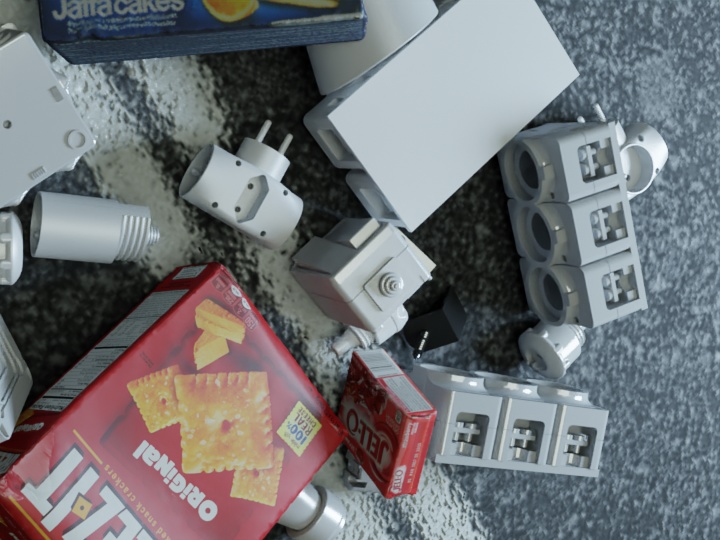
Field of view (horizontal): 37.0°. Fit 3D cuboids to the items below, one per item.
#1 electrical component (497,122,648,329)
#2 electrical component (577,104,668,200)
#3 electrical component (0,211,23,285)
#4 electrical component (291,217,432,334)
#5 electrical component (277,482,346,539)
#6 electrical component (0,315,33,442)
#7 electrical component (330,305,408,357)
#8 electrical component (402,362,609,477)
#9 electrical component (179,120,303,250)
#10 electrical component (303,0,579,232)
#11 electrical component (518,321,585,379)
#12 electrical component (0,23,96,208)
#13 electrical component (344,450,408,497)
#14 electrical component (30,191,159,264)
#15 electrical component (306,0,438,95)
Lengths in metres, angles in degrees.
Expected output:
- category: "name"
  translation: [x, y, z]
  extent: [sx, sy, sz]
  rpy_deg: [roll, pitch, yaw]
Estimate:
- category: "electrical component"
  translation: [0.163, -0.036, 0.850]
  extent: [0.062, 0.089, 0.150]
  rpy_deg: [-18, 103, -22]
- category: "electrical component"
  translation: [0.205, -0.099, 0.889]
  extent: [0.077, 0.044, 0.079]
  rpy_deg: [-39, 111, -17]
- category: "electrical component"
  translation: [-0.247, -0.014, 0.684]
  extent: [0.062, 0.048, 0.048]
  rpy_deg: [0, 96, -19]
- category: "electrical component"
  translation: [0.000, 0.000, 0.773]
  extent: [0.062, 0.096, 0.061]
  rpy_deg: [-44, 111, -15]
- category: "electrical component"
  translation: [-0.044, 0.177, 0.801]
  extent: [0.055, 0.045, 0.045]
  rpy_deg: [41, 78, -24]
- category: "electrical component"
  translation: [-0.248, 0.064, 0.650]
  extent: [0.057, 0.113, 0.078]
  rpy_deg: [-23, 106, -2]
- category: "electrical component"
  translation: [0.005, 0.043, 0.815]
  extent: [0.061, 0.035, 0.035]
  rpy_deg: [-37, 110, -15]
- category: "electrical component"
  translation: [0.106, 0.115, 0.841]
  extent: [0.150, 0.089, 0.061]
  rpy_deg: [10, 91, -26]
- category: "electrical component"
  translation: [-0.075, -0.067, 0.759]
  extent: [0.077, 0.043, 0.079]
  rpy_deg: [31, 82, -25]
- category: "electrical component"
  translation: [0.060, -0.130, 0.807]
  extent: [0.186, 0.060, 0.105]
  rpy_deg: [-43, 111, -15]
- category: "electrical component"
  translation: [0.165, 0.056, 0.889]
  extent: [0.062, 0.048, 0.048]
  rpy_deg: [-39, 111, -25]
- category: "electrical component"
  translation: [-0.226, -0.094, 0.673]
  extent: [0.100, 0.048, 0.099]
  rpy_deg: [-37, 120, -17]
- category: "electrical component"
  translation: [0.015, 0.154, 0.830]
  extent: [0.046, 0.040, 0.040]
  rpy_deg: [8, 93, -20]
- category: "electrical component"
  translation: [-0.174, -0.026, 0.716]
  extent: [0.081, 0.043, 0.043]
  rpy_deg: [5, 93, -26]
- category: "electrical component"
  translation: [0.006, -0.171, 0.758]
  extent: [0.099, 0.099, 0.064]
  rpy_deg: [-26, 100, -21]
